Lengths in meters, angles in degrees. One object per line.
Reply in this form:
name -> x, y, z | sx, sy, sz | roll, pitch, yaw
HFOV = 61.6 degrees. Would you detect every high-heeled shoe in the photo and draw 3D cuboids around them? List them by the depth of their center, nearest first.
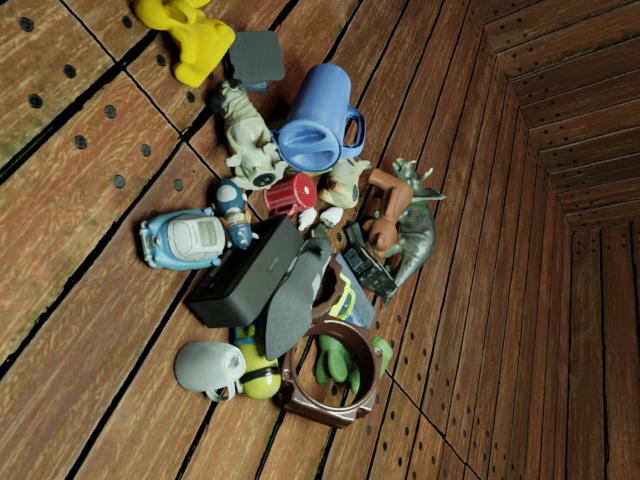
high-heeled shoe -> -0.049, 0.104, 1.009 | 0.086, 0.145, 0.248 | 30, 81, -7

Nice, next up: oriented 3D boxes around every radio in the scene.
radio -> -0.134, 0.055, 0.978 | 0.073, 0.131, 0.229 | 58, 41, -24

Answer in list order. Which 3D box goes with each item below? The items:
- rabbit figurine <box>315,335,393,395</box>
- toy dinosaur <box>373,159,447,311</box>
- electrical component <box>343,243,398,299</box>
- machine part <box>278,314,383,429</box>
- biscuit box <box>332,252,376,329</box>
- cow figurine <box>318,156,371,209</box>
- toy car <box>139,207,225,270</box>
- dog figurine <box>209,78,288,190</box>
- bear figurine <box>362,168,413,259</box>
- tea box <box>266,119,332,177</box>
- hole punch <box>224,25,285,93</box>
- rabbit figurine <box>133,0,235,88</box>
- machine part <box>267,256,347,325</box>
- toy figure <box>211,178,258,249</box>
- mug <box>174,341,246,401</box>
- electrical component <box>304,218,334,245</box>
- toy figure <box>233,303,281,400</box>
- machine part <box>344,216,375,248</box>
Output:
rabbit figurine -> 0.050, 0.259, 1.207 | 0.170, 0.121, 0.159 | 46, 51, -10
toy dinosaur -> 0.251, -0.015, 1.460 | 0.131, 0.192, 0.405 | 19, 64, -47
electrical component -> 0.117, 0.072, 1.324 | 0.134, 0.058, 0.115 | 39, 10, -40
machine part -> 0.017, 0.257, 1.078 | 0.201, 0.087, 0.201 | 23, 57, -8
biscuit box -> 0.059, 0.127, 1.273 | 0.202, 0.059, 0.063 | 58, 39, -23
cow figurine -> 0.065, -0.162, 1.340 | 0.127, 0.085, 0.195 | 33, 45, -33
toy car -> -0.218, -0.006, 0.910 | 0.161, 0.103, 0.109 | -3, 82, -55
dog figurine -> -0.149, -0.210, 1.082 | 0.172, 0.121, 0.191 | 95, -23, -61
bear figurine -> 0.155, -0.064, 1.372 | 0.196, 0.132, 0.120 | -61, 159, -13
tea box -> -0.052, -0.204, 1.216 | 0.169, 0.068, 0.098 | -1, 80, -54
hole punch -> -0.148, -0.374, 1.139 | 0.116, 0.092, 0.142 | -9, 90, -24
rabbit figurine -> -0.249, -0.380, 0.960 | 0.173, 0.162, 0.122 | 34, 65, -21
machine part -> -0.037, 0.089, 1.081 | 0.179, 0.056, 0.179 | 6, 55, -8
toy figure -> -0.162, -0.049, 0.989 | 0.057, 0.064, 0.155 | 37, 21, -49
mug -> -0.175, 0.220, 0.896 | 0.081, 0.107, 0.109 | -25, 98, -52
electrical component -> -0.002, -0.004, 1.243 | 0.078, 0.045, 0.102 | 62, 39, -18
toy figure -> -0.117, 0.201, 0.993 | 0.082, 0.089, 0.180 | 15, 71, -43
machine part -> 0.110, -0.024, 1.405 | 0.139, 0.039, 0.084 | -33, 101, -50
